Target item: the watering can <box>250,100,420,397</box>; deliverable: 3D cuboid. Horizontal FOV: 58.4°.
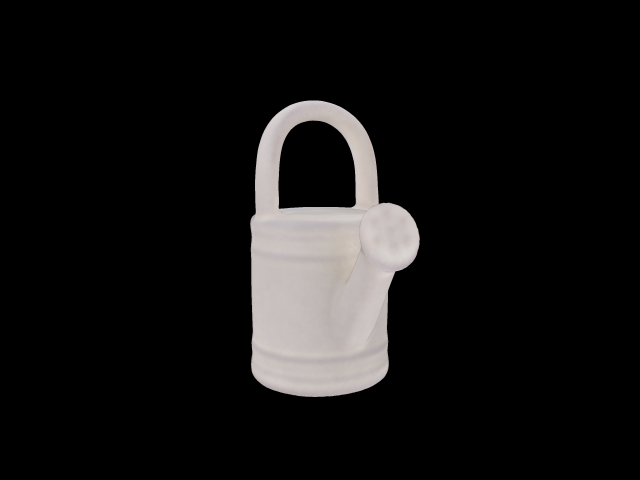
[{"bbox_3d":[0.006,0.001,0.401,0.172,0.194,0.101,7,12,40],"label":"watering can"}]
